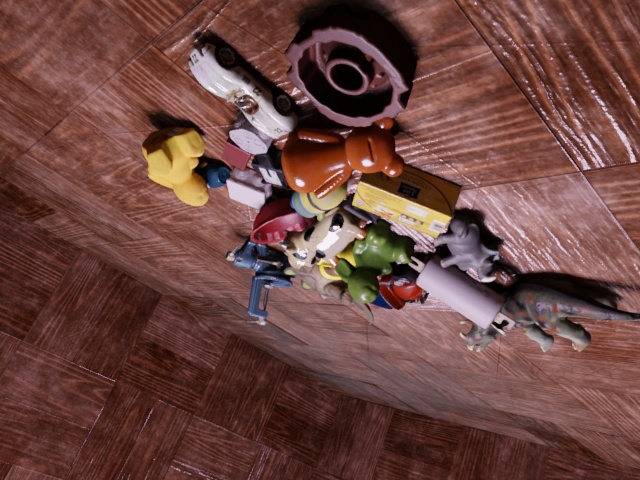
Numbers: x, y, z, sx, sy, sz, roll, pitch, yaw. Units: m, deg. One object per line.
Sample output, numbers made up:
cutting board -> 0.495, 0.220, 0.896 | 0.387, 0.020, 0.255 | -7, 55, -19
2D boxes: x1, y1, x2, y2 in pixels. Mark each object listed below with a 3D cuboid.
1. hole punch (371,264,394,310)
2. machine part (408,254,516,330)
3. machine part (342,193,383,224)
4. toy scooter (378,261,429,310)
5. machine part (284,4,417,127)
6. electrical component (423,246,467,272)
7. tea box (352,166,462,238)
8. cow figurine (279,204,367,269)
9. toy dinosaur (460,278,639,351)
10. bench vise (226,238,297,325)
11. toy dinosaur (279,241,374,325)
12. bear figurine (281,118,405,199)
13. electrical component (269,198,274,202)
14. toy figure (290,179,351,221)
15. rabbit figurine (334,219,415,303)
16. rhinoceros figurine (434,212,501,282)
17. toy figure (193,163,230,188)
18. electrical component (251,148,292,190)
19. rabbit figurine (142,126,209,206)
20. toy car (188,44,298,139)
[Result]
hole punch -> 0.149, 0.108, 1.366 | 0.142, 0.092, 0.115 | 20, 155, 19
machine part -> 0.287, 0.104, 1.096 | 0.243, 0.079, 0.079 | 34, 162, 19
machine part -> 0.105, -0.066, 1.068 | 0.084, 0.039, 0.139 | 39, 156, -22
toy scooter -> 0.189, 0.113, 1.253 | 0.184, 0.075, 0.135 | 0, 127, 54
machine part -> 0.042, -0.230, 0.724 | 0.179, 0.056, 0.179 | 20, 157, 9
electrical component -> 0.275, 0.054, 1.165 | 0.102, 0.045, 0.078 | 18, 159, 14
tea box -> 0.150, -0.077, 0.952 | 0.170, 0.068, 0.098 | 24, 158, 3
cow figurine -> -0.002, -0.004, 1.172 | 0.127, 0.085, 0.195 | 37, 121, -14
toy dinosaur -> 0.449, 0.136, 1.100 | 0.192, 0.131, 0.405 | 27, 152, -11
bench vise -> -0.169, 0.117, 1.529 | 0.223, 0.240, 0.129 | 18, 160, -33
toy dinosaur -> 0.026, 0.109, 1.480 | 0.471, 0.105, 0.199 | 44, 160, -23
bear figurine -> 0.038, -0.145, 0.884 | 0.196, 0.132, 0.120 | -16, 106, 16
electrical component -> -0.121, -0.079, 1.285 | 0.094, 0.021, 0.063 | 39, 153, -30
toy figure -> -0.004, -0.086, 1.060 | 0.082, 0.089, 0.180 | 24, 157, -21
rabbit figurine -> 0.100, 0.056, 1.176 | 0.121, 0.170, 0.159 | 37, 154, -29
rhinoceros figurine -> 0.289, 0.014, 1.034 | 0.112, 0.073, 0.190 | -5, 145, 31
toy figure -> -0.273, -0.149, 1.233 | 0.155, 0.058, 0.064 | 5, 107, 38
electrical component -> -0.094, -0.151, 1.055 | 0.075, 0.048, 0.119 | 14, 156, 22
rabbit figurine -> -0.306, -0.145, 1.145 | 0.163, 0.122, 0.173 | 12, 140, 46
toy car -> -0.122, -0.238, 0.868 | 0.201, 0.056, 0.074 | 35, 156, -27
